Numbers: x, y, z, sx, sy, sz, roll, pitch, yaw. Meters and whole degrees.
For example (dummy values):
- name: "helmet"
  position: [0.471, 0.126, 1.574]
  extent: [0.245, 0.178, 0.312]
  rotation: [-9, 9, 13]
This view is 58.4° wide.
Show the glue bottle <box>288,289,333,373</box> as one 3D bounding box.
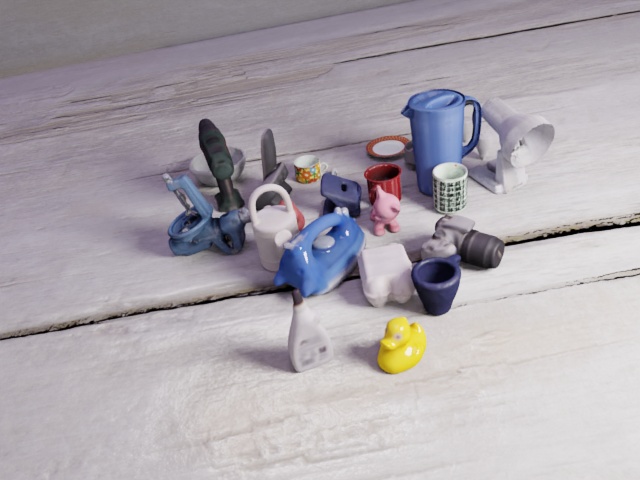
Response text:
- name: "glue bottle"
  position: [-0.025, 0.152, 0.991]
  extent: [0.078, 0.173, 0.037]
  rotation: [-18, 36, -10]

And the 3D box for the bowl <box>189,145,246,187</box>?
- name: "bowl"
  position: [-0.286, -0.202, 1.645]
  extent: [0.167, 0.075, 0.167]
  rotation: [-7, 35, 5]

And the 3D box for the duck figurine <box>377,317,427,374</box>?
- name: "duck figurine"
  position: [0.141, 0.170, 0.998]
  extent: [0.105, 0.086, 0.077]
  rotation: [-35, 42, -31]

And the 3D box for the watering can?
- name: "watering can"
  position: [-0.095, -0.031, 1.249]
  extent: [0.101, 0.194, 0.172]
  rotation: [-32, 40, -27]

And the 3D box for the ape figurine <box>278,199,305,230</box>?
- name: "ape figurine"
  position: [-0.076, -0.059, 1.373]
  extent: [0.076, 0.092, 0.077]
  rotation: [-16, 35, -7]

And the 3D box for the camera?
- name: "camera"
  position: [0.294, 0.014, 1.165]
  extent: [0.136, 0.101, 0.143]
  rotation: [18, 44, 34]

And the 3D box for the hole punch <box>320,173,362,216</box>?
- name: "hole punch"
  position: [0.053, -0.116, 1.420]
  extent: [0.101, 0.091, 0.108]
  rotation: [-6, 35, 7]

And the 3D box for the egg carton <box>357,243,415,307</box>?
- name: "egg carton"
  position: [0.134, 0.068, 1.158]
  extent: [0.107, 0.069, 0.150]
  rotation: [-10, 35, 1]

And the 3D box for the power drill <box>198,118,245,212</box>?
- name: "power drill"
  position: [-0.264, -0.189, 1.504]
  extent: [0.076, 0.209, 0.229]
  rotation: [-19, 36, -11]

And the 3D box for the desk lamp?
- name: "desk lamp"
  position: [0.443, -0.219, 1.354]
  extent: [0.118, 0.214, 0.202]
  rotation: [-22, 36, -15]

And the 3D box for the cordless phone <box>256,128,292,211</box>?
- name: "cordless phone"
  position: [-0.141, -0.182, 1.482]
  extent: [0.094, 0.185, 0.147]
  rotation: [-2, 36, 13]

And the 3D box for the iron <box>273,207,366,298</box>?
- name: "iron"
  position: [0.011, 0.004, 1.217]
  extent: [0.118, 0.142, 0.259]
  rotation: [19, 44, 35]

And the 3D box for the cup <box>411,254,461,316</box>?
- name: "cup"
  position: [0.228, 0.087, 1.084]
  extent: [0.091, 0.095, 0.118]
  rotation: [24, 48, 39]

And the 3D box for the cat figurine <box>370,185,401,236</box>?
- name: "cat figurine"
  position: [0.148, -0.077, 1.316]
  extent: [0.067, 0.118, 0.127]
  rotation: [-11, 35, 0]

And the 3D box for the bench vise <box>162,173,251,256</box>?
- name: "bench vise"
  position: [-0.268, -0.070, 1.327]
  extent: [0.207, 0.220, 0.121]
  rotation: [-17, 35, -9]
